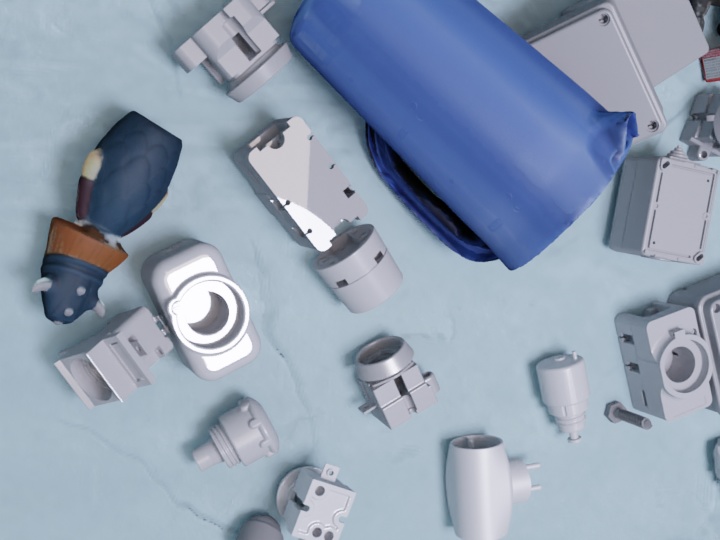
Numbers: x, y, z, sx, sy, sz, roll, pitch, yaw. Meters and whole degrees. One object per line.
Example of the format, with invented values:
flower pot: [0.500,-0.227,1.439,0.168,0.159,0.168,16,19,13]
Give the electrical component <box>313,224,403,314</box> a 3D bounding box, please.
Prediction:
electrical component: [0.000,0.000,0.818,0.055,0.055,0.047,-40,111,-13]

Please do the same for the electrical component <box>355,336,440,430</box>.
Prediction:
electrical component: [0.025,0.086,0.840,0.066,0.048,0.055,-30,112,-15]

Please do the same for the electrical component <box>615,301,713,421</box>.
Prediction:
electrical component: [0.263,0.078,0.921,0.050,0.056,0.089,-18,101,-18]

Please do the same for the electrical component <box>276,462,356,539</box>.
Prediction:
electrical component: [-0.036,0.177,0.820,0.048,0.055,0.066,22,87,-21]

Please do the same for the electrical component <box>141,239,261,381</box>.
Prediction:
electrical component: [-0.114,0.029,0.775,0.054,0.059,0.095,-27,104,-16]

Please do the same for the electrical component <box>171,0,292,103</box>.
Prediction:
electrical component: [-0.086,-0.158,0.769,0.078,0.058,0.057,-44,105,-11]

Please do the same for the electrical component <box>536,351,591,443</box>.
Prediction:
electrical component: [0.173,0.106,0.899,0.040,0.040,0.078,-16,101,-18]

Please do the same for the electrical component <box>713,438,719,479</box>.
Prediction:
electrical component: [0.342,0.183,0.968,0.043,0.043,0.062,-11,100,-19]

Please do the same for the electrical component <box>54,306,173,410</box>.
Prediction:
electrical component: [-0.169,0.059,0.751,0.042,0.081,0.063,57,47,-17]

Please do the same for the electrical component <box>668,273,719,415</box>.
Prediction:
electrical component: [0.327,0.064,0.943,0.078,0.057,0.113,-19,102,-18]

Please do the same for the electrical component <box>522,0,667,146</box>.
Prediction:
electrical component: [0.167,-0.141,0.839,0.109,0.056,0.108,-23,106,22]

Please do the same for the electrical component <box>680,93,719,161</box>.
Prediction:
electrical component: [0.312,-0.124,0.920,0.048,0.055,0.066,23,87,-21]

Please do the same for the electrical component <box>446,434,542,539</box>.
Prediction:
electrical component: [0.114,0.175,0.882,0.079,0.043,0.077,-6,97,-20]

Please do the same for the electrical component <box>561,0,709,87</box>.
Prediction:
electrical component: [0.225,-0.196,0.884,0.100,0.048,0.099,-33,105,-15]

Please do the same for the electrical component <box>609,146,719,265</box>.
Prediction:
electrical component: [0.253,-0.057,0.902,0.062,0.061,0.096,9,92,-21]

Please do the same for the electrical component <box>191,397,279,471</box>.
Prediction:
electrical component: [-0.094,0.127,0.800,0.062,0.048,0.048,-28,104,-9]

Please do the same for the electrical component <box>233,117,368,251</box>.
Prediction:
electrical component: [-0.046,-0.064,0.793,0.050,0.056,0.089,-41,107,-12]
